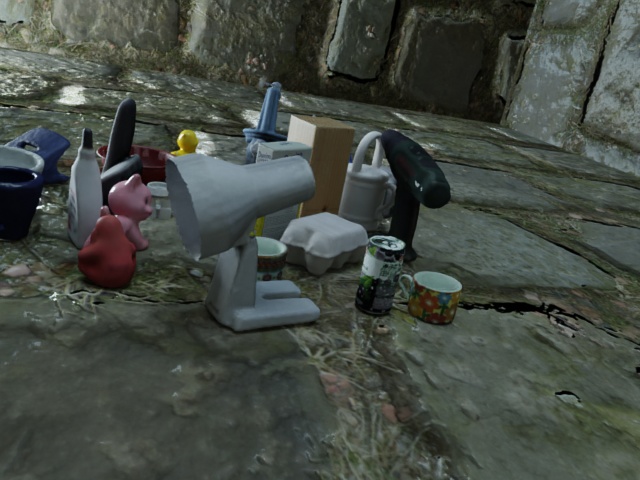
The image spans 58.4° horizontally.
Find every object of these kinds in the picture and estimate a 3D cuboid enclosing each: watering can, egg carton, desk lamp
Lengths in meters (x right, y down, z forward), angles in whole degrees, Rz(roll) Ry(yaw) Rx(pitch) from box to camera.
[{"bbox_3d":[0.081,-0.125,1.152,0.172,0.194,0.101,15,21,10],"label":"watering can"},{"bbox_3d":[0.009,0.003,0.955,0.107,0.069,0.151,24,24,30],"label":"egg carton"},{"bbox_3d":[-0.092,-0.003,0.712,0.204,0.213,0.117,-2,24,-32],"label":"desk lamp"}]

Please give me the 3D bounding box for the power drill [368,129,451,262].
[{"bbox_3d":[0.149,-0.078,1.046,0.076,0.208,0.229,2,22,-23],"label":"power drill"}]

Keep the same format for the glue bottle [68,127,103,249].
[{"bbox_3d":[-0.342,-0.078,0.834,0.037,0.173,0.077,-6,27,-39],"label":"glue bottle"}]

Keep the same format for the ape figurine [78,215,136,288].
[{"bbox_3d":[-0.276,0.011,0.752,0.078,0.092,0.076,-3,25,-34],"label":"ape figurine"}]

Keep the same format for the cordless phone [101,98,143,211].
[{"bbox_3d":[-0.360,-0.150,0.997,0.094,0.185,0.147,8,21,-9],"label":"cordless phone"}]

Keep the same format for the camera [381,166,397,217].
[{"bbox_3d":[0.135,-0.126,1.317,0.136,0.101,0.144,23,24,29],"label":"camera"}]

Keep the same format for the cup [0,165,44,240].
[{"bbox_3d":[-0.454,-0.048,0.807,0.118,0.095,0.091,-8,28,-41],"label":"cup"}]

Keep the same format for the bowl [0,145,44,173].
[{"bbox_3d":[-0.538,-0.100,0.926,0.167,0.075,0.167,10,20,-4],"label":"bowl"}]

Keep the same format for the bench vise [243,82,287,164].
[{"bbox_3d":[-0.116,-0.255,1.352,0.122,0.220,0.207,5,21,-16],"label":"bench vise"}]

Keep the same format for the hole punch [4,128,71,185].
[{"bbox_3d":[-0.524,-0.152,1.049,0.108,0.091,0.101,20,22,22],"label":"hole punch"}]

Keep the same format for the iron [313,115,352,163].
[{"bbox_3d":[0.026,-0.223,1.457,0.119,0.141,0.257,-2,25,-33],"label":"iron"}]

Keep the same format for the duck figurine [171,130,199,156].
[{"bbox_3d":[-0.310,-0.210,1.323,0.077,0.086,0.105,16,21,11],"label":"duck figurine"}]

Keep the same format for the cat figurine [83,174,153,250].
[{"bbox_3d":[-0.290,-0.041,0.843,0.067,0.118,0.128,14,21,6],"label":"cat figurine"}]
